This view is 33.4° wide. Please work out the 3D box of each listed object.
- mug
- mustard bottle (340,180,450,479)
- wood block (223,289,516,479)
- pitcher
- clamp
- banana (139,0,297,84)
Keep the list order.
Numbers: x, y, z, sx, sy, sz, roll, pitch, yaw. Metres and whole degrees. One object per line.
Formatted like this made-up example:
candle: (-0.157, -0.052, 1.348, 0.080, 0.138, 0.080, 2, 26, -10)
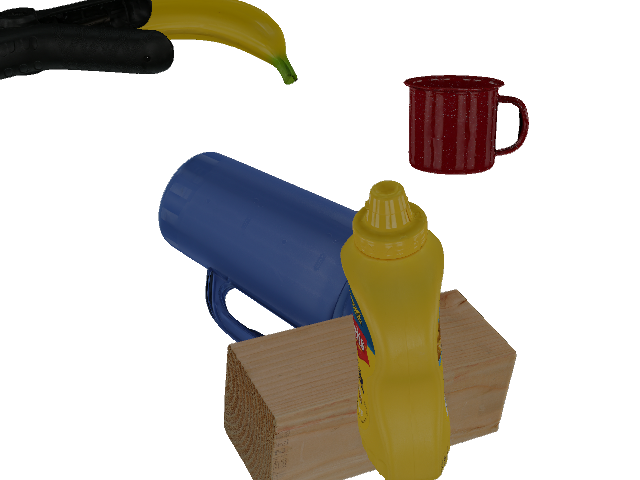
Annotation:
mug: (0.136, -0.109, 1.001, 0.117, 0.081, 0.093, 3, 16, 11)
mustard bottle: (0.045, 0.048, 0.627, 0.058, 0.191, 0.096, -6, 38, 1)
wood block: (0.037, 0.118, 0.838, 0.205, 0.090, 0.091, -12, 37, -25)
pitcher: (-0.046, 0.013, 1.041, 0.243, 0.145, 0.149, 27, 29, 28)
clamp: (-0.174, -0.124, 0.646, 0.171, 0.039, 0.120, -3, 21, -5)
banana: (-0.114, -0.175, 0.885, 0.198, 0.069, 0.037, 6, -34, 0)
